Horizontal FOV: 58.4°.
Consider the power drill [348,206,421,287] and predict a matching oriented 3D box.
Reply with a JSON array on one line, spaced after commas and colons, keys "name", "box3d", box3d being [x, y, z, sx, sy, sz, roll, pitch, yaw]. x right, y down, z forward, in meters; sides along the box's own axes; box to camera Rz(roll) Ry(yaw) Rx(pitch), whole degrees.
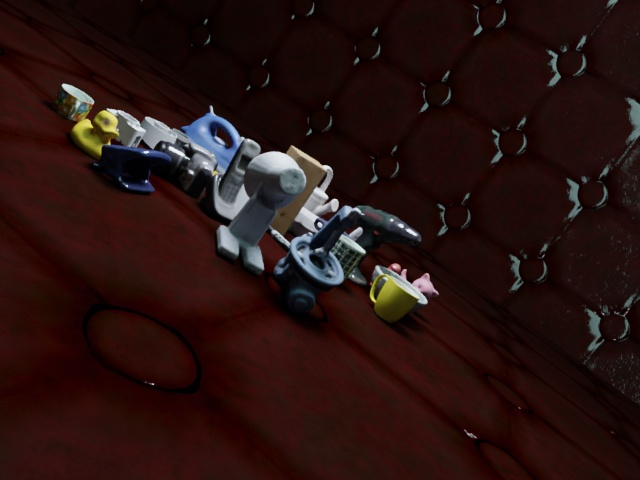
[{"name": "power drill", "box3d": [0.141, 0.016, 1.536, 0.076, 0.208, 0.228, 22, 17, -49]}]

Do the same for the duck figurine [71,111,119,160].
[{"name": "duck figurine", "box3d": [-0.438, -0.217, 1.136, 0.104, 0.086, 0.078, 40, 12, 27]}]

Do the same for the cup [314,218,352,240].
[{"name": "cup", "box3d": [0.014, 0.005, 1.504, 0.117, 0.095, 0.092, 39, 12, 18]}]

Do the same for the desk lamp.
[{"name": "desk lamp", "box3d": [-0.108, -0.068, 1.145, 0.118, 0.213, 0.203, 31, 12, -21]}]

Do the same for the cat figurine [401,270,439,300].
[{"name": "cat figurine", "box3d": [0.270, 0.138, 1.638, 0.127, 0.117, 0.067, 42, 13, 32]}]

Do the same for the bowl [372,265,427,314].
[{"name": "bowl", "box3d": [0.196, 0.144, 1.511, 0.167, 0.074, 0.167, 33, 11, -7]}]

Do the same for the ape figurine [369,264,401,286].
[{"name": "ape figurine", "box3d": [0.192, 0.105, 1.616, 0.077, 0.092, 0.076, 41, 13, 29]}]

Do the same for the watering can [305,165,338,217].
[{"name": "watering can", "box3d": [-0.018, -0.137, 1.748, 0.173, 0.194, 0.101, 36, 11, 6]}]

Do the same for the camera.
[{"name": "camera", "box3d": [-0.316, -0.185, 1.323, 0.137, 0.100, 0.142, 28, 13, -30]}]

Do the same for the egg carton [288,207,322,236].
[{"name": "egg carton", "box3d": [-0.039, -0.040, 1.605, 0.150, 0.069, 0.107, 33, 11, -12]}]

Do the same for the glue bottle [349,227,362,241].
[{"name": "glue bottle", "box3d": [0.130, -0.014, 1.722, 0.078, 0.173, 0.037, 36, 11, 4]}]

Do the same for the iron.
[{"name": "iron", "box3d": [-0.292, -0.286, 1.710, 0.257, 0.141, 0.119, 40, 12, 23]}]

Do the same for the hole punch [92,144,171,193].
[{"name": "hole punch", "box3d": [-0.356, -0.152, 1.089, 0.101, 0.091, 0.109, 37, 11, 13]}]

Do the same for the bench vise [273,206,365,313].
[{"name": "bench vise", "box3d": [-0.010, 0.009, 1.092, 0.122, 0.219, 0.206, 27, 13, -35]}]

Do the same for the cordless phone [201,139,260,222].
[{"name": "cordless phone", "box3d": [-0.168, -0.127, 1.292, 0.094, 0.185, 0.148, 43, 14, 37]}]
